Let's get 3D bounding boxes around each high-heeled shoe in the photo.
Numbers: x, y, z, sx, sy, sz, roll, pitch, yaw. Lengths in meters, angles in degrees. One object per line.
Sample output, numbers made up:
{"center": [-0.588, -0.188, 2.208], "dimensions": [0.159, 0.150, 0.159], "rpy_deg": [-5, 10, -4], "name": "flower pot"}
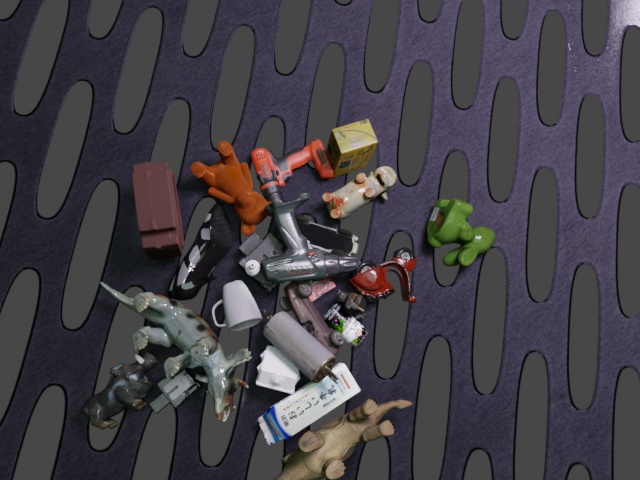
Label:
{"center": [-0.296, 0.029, 1.304], "dimensions": [0.145, 0.086, 0.249], "rpy_deg": [-18, 51, 26], "name": "high-heeled shoe"}

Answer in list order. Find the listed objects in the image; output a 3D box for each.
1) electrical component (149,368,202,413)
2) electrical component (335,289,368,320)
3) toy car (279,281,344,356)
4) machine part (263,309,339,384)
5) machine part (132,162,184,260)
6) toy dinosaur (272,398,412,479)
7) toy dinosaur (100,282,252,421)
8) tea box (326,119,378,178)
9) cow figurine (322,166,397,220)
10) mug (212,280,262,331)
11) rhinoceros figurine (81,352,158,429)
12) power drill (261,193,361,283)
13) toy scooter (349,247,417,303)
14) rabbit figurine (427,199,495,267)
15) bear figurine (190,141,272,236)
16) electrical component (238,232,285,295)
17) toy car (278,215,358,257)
{"center": [-0.336, 0.342, 1.222], "dimensions": [0.119, 0.047, 0.075], "rpy_deg": [-36, 82, -14], "name": "electrical component"}
{"center": [0.079, 0.155, 1.287], "dimensions": [0.078, 0.102, 0.045], "rpy_deg": [9, 68, 19], "name": "electrical component"}
{"center": [-0.025, 0.191, 1.267], "dimensions": [0.202, 0.089, 0.053], "rpy_deg": [57, 36, 6], "name": "toy car"}
{"center": [-0.047, 0.241, 1.217], "dimensions": [0.243, 0.079, 0.079], "rpy_deg": [36, 75, 27], "name": "machine part"}
{"center": [-0.367, -0.064, 1.232], "dimensions": [0.087, 0.201, 0.201], "rpy_deg": [-8, 78, -10], "name": "machine part"}
{"center": [-0.001, 0.458, 1.148], "dimensions": [0.471, 0.198, 0.105], "rpy_deg": [-22, 71, -21], "name": "toy dinosaur"}
{"center": [-0.306, 0.212, 1.212], "dimensions": [0.405, 0.192, 0.131], "rpy_deg": [43, 97, 20], "name": "toy dinosaur"}
{"center": [0.073, -0.223, 1.332], "dimensions": [0.098, 0.169, 0.068], "rpy_deg": [-19, 80, -9], "name": "tea box"}
{"center": [0.106, -0.118, 1.348], "dimensions": [0.195, 0.127, 0.085], "rpy_deg": [-32, 81, 2], "name": "cow figurine"}
{"center": [-0.202, 0.156, 1.269], "dimensions": [0.110, 0.080, 0.107], "rpy_deg": [-19, 69, 1], "name": "mug"}
{"center": [-0.440, 0.335, 1.204], "dimensions": [0.190, 0.073, 0.112], "rpy_deg": [-42, 74, -11], "name": "rhinoceros figurine"}
{"center": [-0.035, -0.003, 1.262], "dimensions": [0.232, 0.086, 0.207], "rpy_deg": [-14, 93, -10], "name": "power drill"}
{"center": [0.168, 0.104, 1.317], "dimensions": [0.184, 0.075, 0.135], "rpy_deg": [-18, 78, -14], "name": "toy scooter"}
{"center": [0.364, -0.009, 1.346], "dimensions": [0.170, 0.121, 0.159], "rpy_deg": [23, 79, -16], "name": "rabbit figurine"}
{"center": [-0.202, -0.118, 1.292], "dimensions": [0.120, 0.131, 0.196], "rpy_deg": [-37, 68, -2], "name": "bear figurine"}
{"center": [-0.133, 0.049, 1.306], "dimensions": [0.134, 0.058, 0.115], "rpy_deg": [43, 75, 4], "name": "electrical component"}
{"center": [-0.003, -0.004, 1.333], "dimensions": [0.202, 0.056, 0.073], "rpy_deg": [17, 70, -3], "name": "toy car"}
